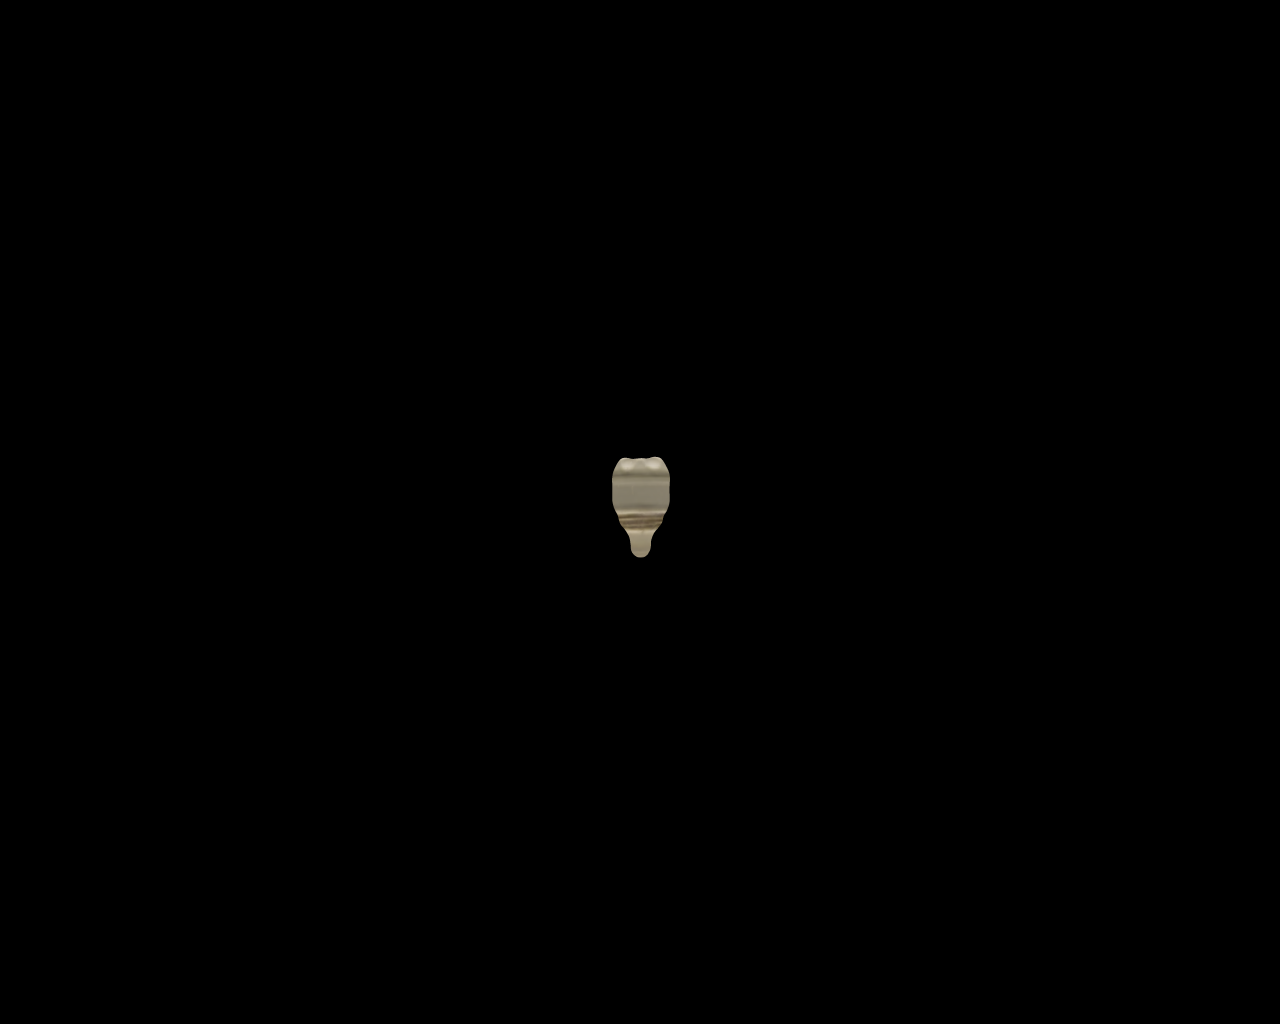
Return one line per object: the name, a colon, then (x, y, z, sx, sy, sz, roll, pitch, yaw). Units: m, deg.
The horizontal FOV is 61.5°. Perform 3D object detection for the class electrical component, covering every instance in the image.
electrical component: (0.001, -0.003, 0.650, 0.035, 0.061, 0.035, 0, 0, 0)
